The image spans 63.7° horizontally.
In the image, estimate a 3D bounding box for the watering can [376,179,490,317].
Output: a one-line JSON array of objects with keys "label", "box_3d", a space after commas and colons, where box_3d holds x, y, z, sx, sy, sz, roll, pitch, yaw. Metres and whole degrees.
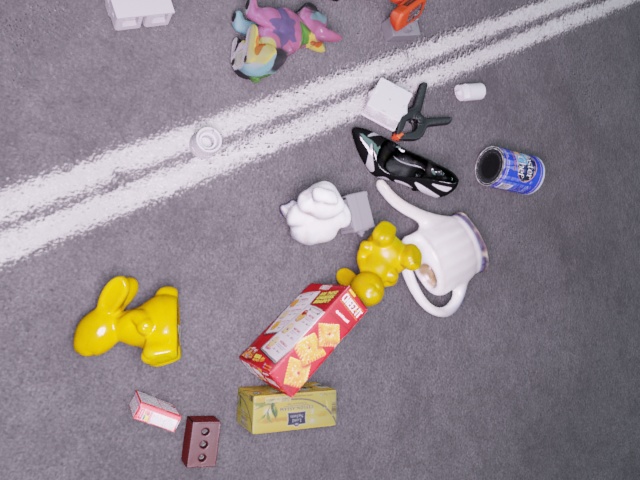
[{"label": "watering can", "box_3d": [0.263, -0.002, 1.178, 0.226, 0.103, 0.347, -23, 94, -28]}]

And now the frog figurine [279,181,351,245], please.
[{"label": "frog figurine", "box_3d": [0.003, -0.052, 1.024, 0.137, 0.159, 0.123, 7, 83, -26]}]
